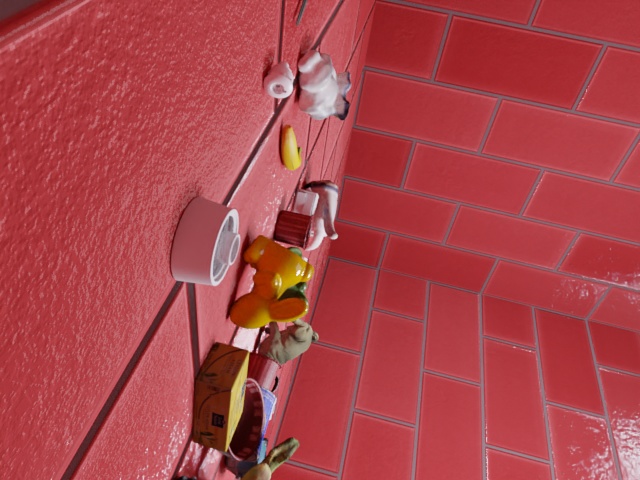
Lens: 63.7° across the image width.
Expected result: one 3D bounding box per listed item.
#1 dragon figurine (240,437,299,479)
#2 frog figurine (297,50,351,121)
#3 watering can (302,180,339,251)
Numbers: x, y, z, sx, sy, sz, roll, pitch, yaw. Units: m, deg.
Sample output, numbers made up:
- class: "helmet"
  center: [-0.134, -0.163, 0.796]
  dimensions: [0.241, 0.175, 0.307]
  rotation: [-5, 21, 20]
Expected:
- class: "dragon figurine"
  center: [-0.134, 0.519, 1.095]
  dimensions: [0.244, 0.123, 0.404]
  rotation: [-38, 165, -8]
- class: "frog figurine"
  center: [-0.010, -0.342, 1.129]
  dimensions: [0.158, 0.124, 0.137]
  rotation: [19, 93, -50]
- class: "watering can"
  center: [0.005, -0.079, 1.577]
  dimensions: [0.346, 0.104, 0.226]
  rotation: [166, -62, -69]
